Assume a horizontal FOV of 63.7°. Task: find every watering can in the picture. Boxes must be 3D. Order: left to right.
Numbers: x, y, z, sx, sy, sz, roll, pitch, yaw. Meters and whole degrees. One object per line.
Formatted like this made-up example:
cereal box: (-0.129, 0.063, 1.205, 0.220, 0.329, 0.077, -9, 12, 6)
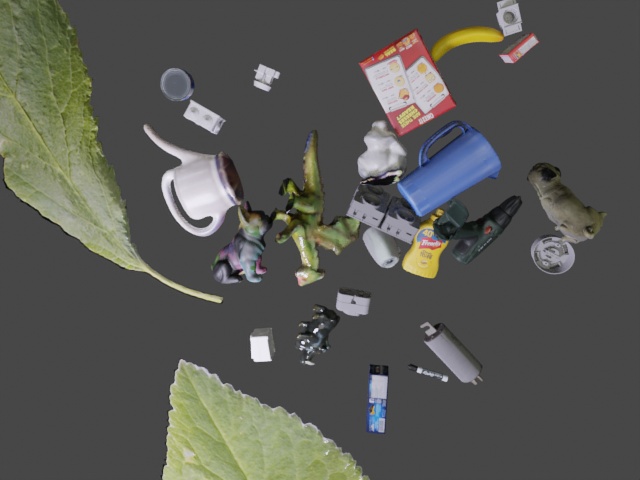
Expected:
watering can: (-0.342, -0.183, 1.420, 0.224, 0.105, 0.345, -18, 99, 10)

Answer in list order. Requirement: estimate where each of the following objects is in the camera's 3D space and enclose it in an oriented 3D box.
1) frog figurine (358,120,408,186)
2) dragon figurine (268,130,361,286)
frog figurine: (0.160, -0.227, 1.356, 0.136, 0.122, 0.161, -20, 70, 41)
dragon figurine: (0.004, -0.071, 1.415, 0.241, 0.122, 0.411, 23, 87, -23)
